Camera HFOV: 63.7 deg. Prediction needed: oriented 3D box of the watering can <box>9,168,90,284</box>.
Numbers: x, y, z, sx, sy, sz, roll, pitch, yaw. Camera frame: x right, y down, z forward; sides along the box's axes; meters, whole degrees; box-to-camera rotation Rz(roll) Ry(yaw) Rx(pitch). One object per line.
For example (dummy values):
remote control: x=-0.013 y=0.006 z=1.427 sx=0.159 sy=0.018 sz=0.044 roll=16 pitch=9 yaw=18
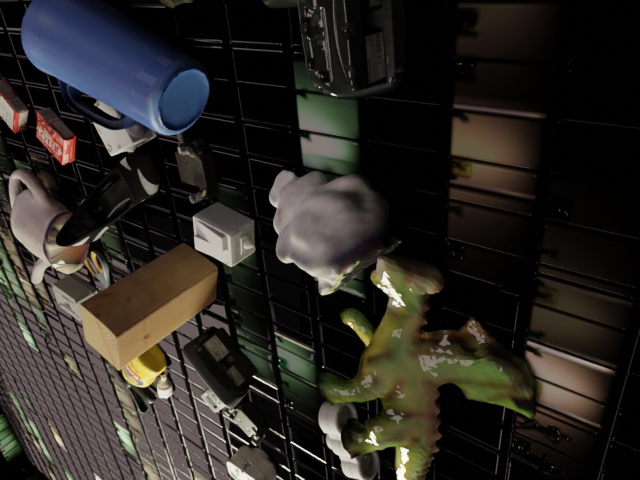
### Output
watering can: x=-0.618 y=0.004 z=1.171 sx=0.226 sy=0.105 sz=0.339 roll=28 pitch=129 yaw=24

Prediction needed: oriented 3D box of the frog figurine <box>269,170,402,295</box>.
frog figurine: x=0.002 y=-0.030 z=0.604 sx=0.136 sy=0.122 sz=0.161 roll=-40 pitch=76 yaw=14

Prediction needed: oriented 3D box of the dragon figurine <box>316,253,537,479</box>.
dragon figurine: x=0.141 y=0.195 z=0.636 sx=0.241 sy=0.124 sz=0.407 roll=-16 pitch=106 yaw=37
